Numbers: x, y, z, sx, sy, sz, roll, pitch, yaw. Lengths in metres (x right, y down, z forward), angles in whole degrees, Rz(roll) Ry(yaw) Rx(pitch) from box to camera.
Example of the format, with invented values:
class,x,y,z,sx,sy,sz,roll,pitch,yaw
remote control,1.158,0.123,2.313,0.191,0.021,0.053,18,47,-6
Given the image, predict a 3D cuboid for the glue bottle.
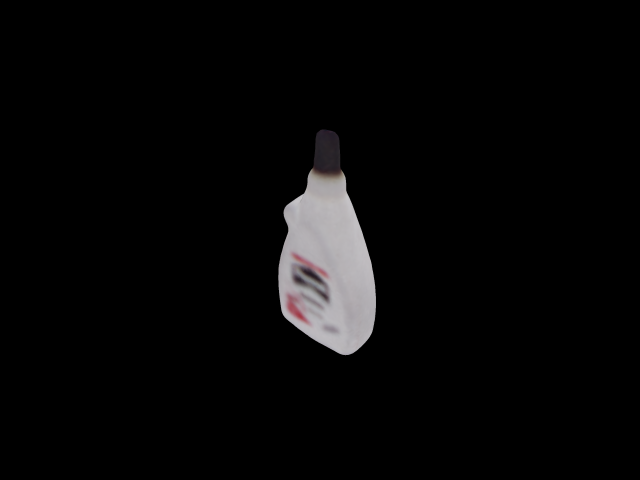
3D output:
class,x,y,z,sx,sy,sz,roll,pitch,yaw
glue bottle,0.004,0.001,0.400,0.078,0.173,0.037,25,45,28
